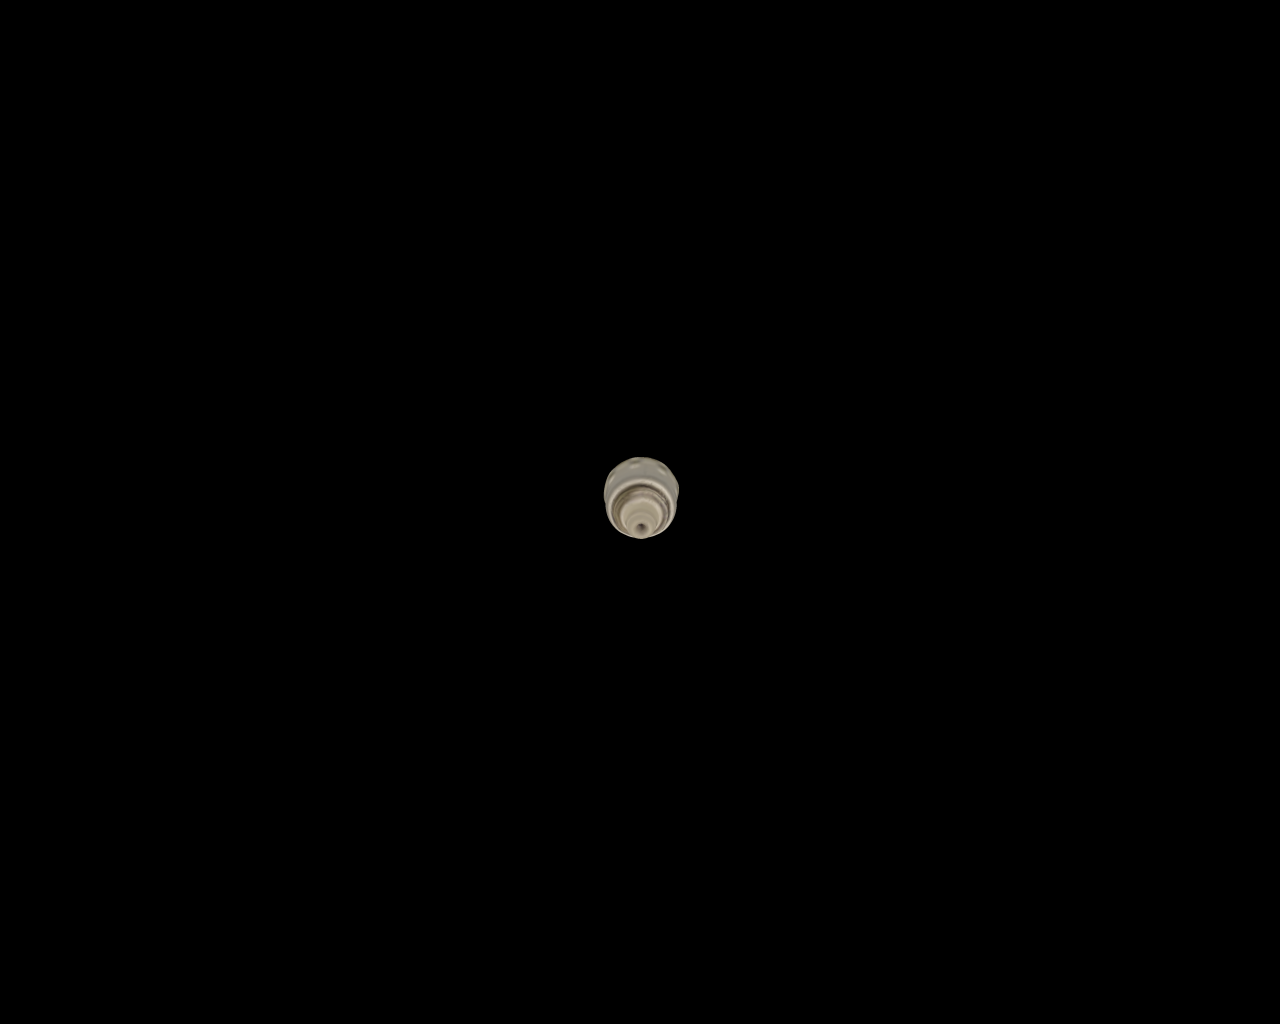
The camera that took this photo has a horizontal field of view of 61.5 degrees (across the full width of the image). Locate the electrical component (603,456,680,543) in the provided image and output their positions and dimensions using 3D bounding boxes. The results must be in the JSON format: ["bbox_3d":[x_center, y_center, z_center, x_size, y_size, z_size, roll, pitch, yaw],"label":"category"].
[{"bbox_3d":[0.001,-0.003,0.650,0.048,0.048,0.062,0,25,0],"label":"electrical component"}]
